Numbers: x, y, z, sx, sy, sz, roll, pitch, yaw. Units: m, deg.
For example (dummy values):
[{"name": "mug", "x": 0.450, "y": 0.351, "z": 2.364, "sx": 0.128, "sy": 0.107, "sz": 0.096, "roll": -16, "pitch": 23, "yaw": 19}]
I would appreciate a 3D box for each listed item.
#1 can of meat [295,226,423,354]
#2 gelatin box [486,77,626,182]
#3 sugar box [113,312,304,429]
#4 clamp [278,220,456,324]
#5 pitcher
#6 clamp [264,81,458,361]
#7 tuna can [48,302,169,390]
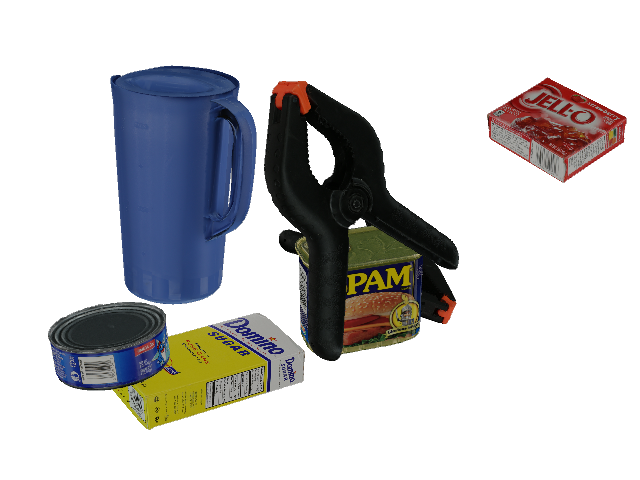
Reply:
[{"name": "can of meat", "x": 0.032, "y": 0.040, "z": 0.857, "sx": 0.102, "sy": 0.084, "sz": 0.057, "roll": -8, "pitch": 29, "yaw": -14}, {"name": "gelatin box", "x": 0.195, "y": -0.094, "z": 0.886, "sx": 0.073, "sy": 0.030, "sz": 0.089, "roll": -31, "pitch": 47, "yaw": -22}, {"name": "sugar box", "x": -0.113, "y": 0.126, "z": 1.066, "sx": 0.175, "sy": 0.048, "sz": 0.093, "roll": -16, "pitch": 32, "yaw": -30}, {"name": "clamp", "x": 0.064, "y": 0.027, "z": 1.233, "sx": 0.164, "sy": 0.036, "sz": 0.210, "roll": -19, "pitch": 50, "yaw": -38}, {"name": "pitcher", "x": -0.148, "y": -0.057, "z": 1.137, "sx": 0.145, "sy": 0.243, "sz": 0.149, "roll": 0, "pitch": 22, "yaw": -9}, {"name": "clamp", "x": 0.008, "y": -0.013, "z": 0.656, "sx": 0.120, "sy": 0.171, "sz": 0.039, "roll": -46, "pitch": 23, "yaw": -26}, {"name": "tuna can", "x": -0.154, "y": 0.077, "z": 0.785, "sx": 0.086, "sy": 0.034, "sz": 0.086, "roll": -4, "pitch": 19, "yaw": 1}]
